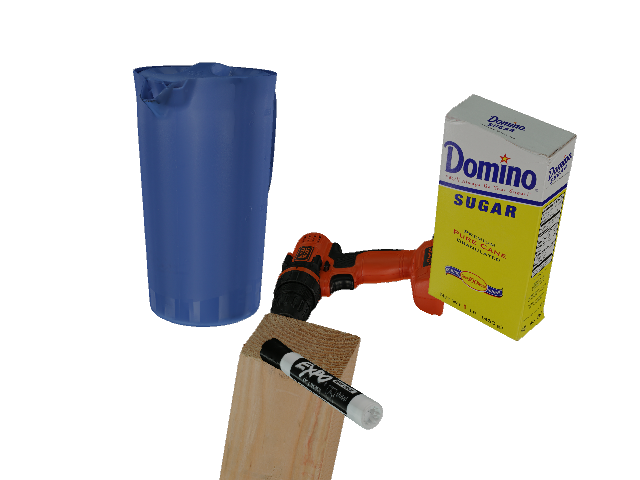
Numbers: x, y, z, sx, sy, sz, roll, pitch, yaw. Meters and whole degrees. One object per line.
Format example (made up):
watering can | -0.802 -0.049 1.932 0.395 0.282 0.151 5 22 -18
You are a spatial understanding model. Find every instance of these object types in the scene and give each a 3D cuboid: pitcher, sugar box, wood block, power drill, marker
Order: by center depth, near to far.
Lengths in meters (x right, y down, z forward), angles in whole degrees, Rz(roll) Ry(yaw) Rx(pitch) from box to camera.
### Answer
marker | -0.003 0.095 0.727 0.020 0.020 0.121 0 17 -39
sugar box | 0.136 -0.015 0.827 0.093 0.176 0.048 27 47 32
wood block | -0.033 0.182 0.953 0.090 0.206 0.090 14 23 9
pitcher | -0.104 -0.049 1.027 0.149 0.243 0.145 -2 15 -14
power drill | 0.044 0.046 1.190 0.188 0.057 0.184 1 29 11
